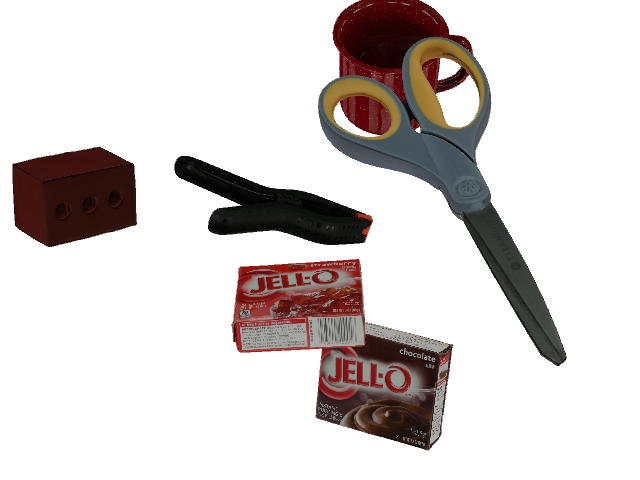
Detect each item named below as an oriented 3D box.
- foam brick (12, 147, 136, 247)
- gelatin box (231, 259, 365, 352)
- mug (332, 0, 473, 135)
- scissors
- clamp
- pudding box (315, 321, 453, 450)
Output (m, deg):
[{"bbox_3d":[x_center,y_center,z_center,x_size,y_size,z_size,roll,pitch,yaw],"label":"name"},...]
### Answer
[{"bbox_3d":[-0.187,-0.034,0.810,0.078,0.053,0.051,-17,31,-37],"label":"foam brick"},{"bbox_3d":[-0.015,0.044,0.739,0.089,0.030,0.073,-3,29,2],"label":"gelatin box"},{"bbox_3d":[0.068,-0.143,0.882,0.117,0.093,0.081,-8,-37,-5],"label":"mug"},{"bbox_3d":[0.049,-0.024,0.499,0.096,0.201,0.016,-6,-39,4],"label":"scissors"},{"bbox_3d":[-0.040,-0.027,1.083,0.209,0.036,0.164,14,20,-19],"label":"clamp"},{"bbox_3d":[0.055,0.123,0.935,0.114,0.090,0.039,11,17,22],"label":"pudding box"}]
